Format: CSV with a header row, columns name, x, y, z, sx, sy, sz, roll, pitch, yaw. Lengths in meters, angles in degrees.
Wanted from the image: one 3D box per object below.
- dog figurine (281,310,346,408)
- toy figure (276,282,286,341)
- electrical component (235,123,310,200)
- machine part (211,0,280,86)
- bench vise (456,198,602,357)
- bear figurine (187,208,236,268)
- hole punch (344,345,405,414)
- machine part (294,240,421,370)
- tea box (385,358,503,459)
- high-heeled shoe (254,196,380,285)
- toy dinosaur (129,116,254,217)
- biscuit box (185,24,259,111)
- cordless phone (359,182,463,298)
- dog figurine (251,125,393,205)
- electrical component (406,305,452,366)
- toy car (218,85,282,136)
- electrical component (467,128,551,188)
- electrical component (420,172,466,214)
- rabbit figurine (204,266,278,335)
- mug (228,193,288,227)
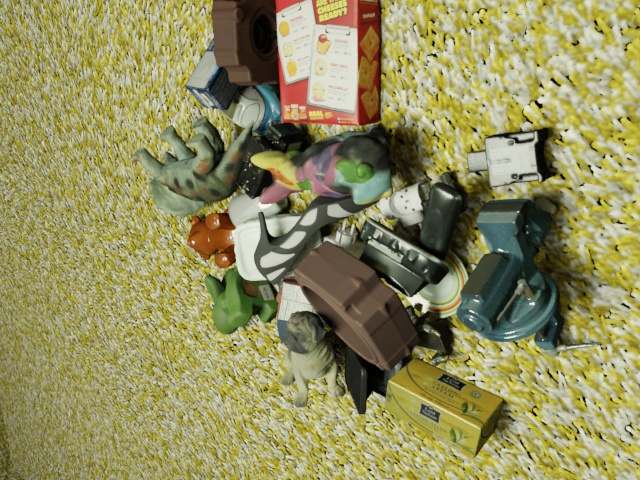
name,x,y,z,sx,sy,sz,roll,pitch,yaw
dog figurine,-0.024,0.195,1.030,0.172,0.121,0.190,-141,38,-59
toy figure,-0.064,0.135,1.107,0.064,0.058,0.154,3,106,10
electrical component,-0.083,-0.149,0.984,0.058,0.115,0.134,42,125,17
machine part,-0.104,-0.343,0.899,0.056,0.179,0.179,14,114,33
bench vise,0.281,0.064,0.738,0.129,0.223,0.240,-10,129,47
bear figurine,-0.232,-0.005,1.157,0.196,0.132,0.120,-3,100,35
hole punch,0.098,0.244,1.001,0.116,0.092,0.142,-124,28,-60
machine part,0.057,0.111,0.896,0.202,0.087,0.200,30,158,48
tea box,0.206,0.277,0.903,0.170,0.098,0.068,19,118,33
high-heeled shoe,-0.002,-0.003,0.947,0.249,0.086,0.145,-11,111,8
toy dinosaur,-0.235,-0.134,1.077,0.405,0.131,0.192,5,141,43
biscuit box,-0.155,-0.326,0.940,0.059,0.062,0.202,15,72,31
cordless phone,0.135,-0.020,0.809,0.147,0.089,0.184,34,137,28
dog figurine,-0.001,-0.108,0.861,0.219,0.192,0.108,-10,109,4
electrical component,0.184,0.161,0.900,0.078,0.045,0.102,7,131,41
toy car,-0.138,-0.255,1.002,0.162,0.103,0.109,48,131,19
electrical component,0.257,-0.114,0.754,0.119,0.048,0.074,3,106,38
electrical component,0.192,-0.053,0.826,0.021,0.063,0.094,-138,24,-81
rabbit figurine,-0.194,0.139,1.177,0.170,0.121,0.159,-45,69,39
mug,-0.114,-0.056,1.069,0.107,0.081,0.109,-25,90,35
